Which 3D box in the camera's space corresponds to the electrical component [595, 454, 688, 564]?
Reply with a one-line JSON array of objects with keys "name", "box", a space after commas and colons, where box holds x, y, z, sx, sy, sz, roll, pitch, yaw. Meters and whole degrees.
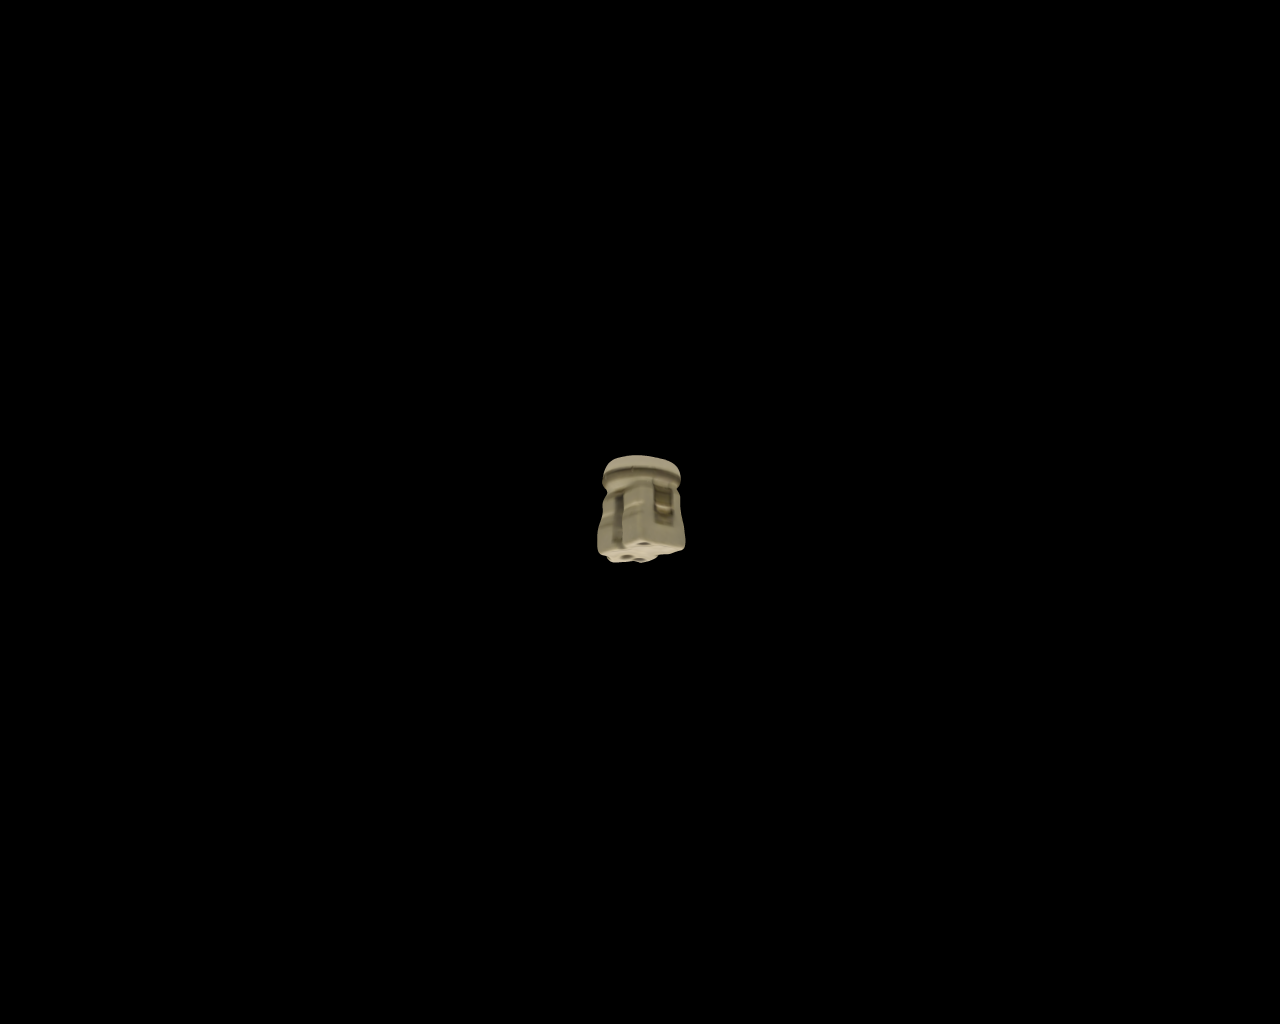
[{"name": "electrical component", "box": [0.001, -0.003, 0.650, 0.048, 0.055, 0.066, 14, -22, -38]}]
